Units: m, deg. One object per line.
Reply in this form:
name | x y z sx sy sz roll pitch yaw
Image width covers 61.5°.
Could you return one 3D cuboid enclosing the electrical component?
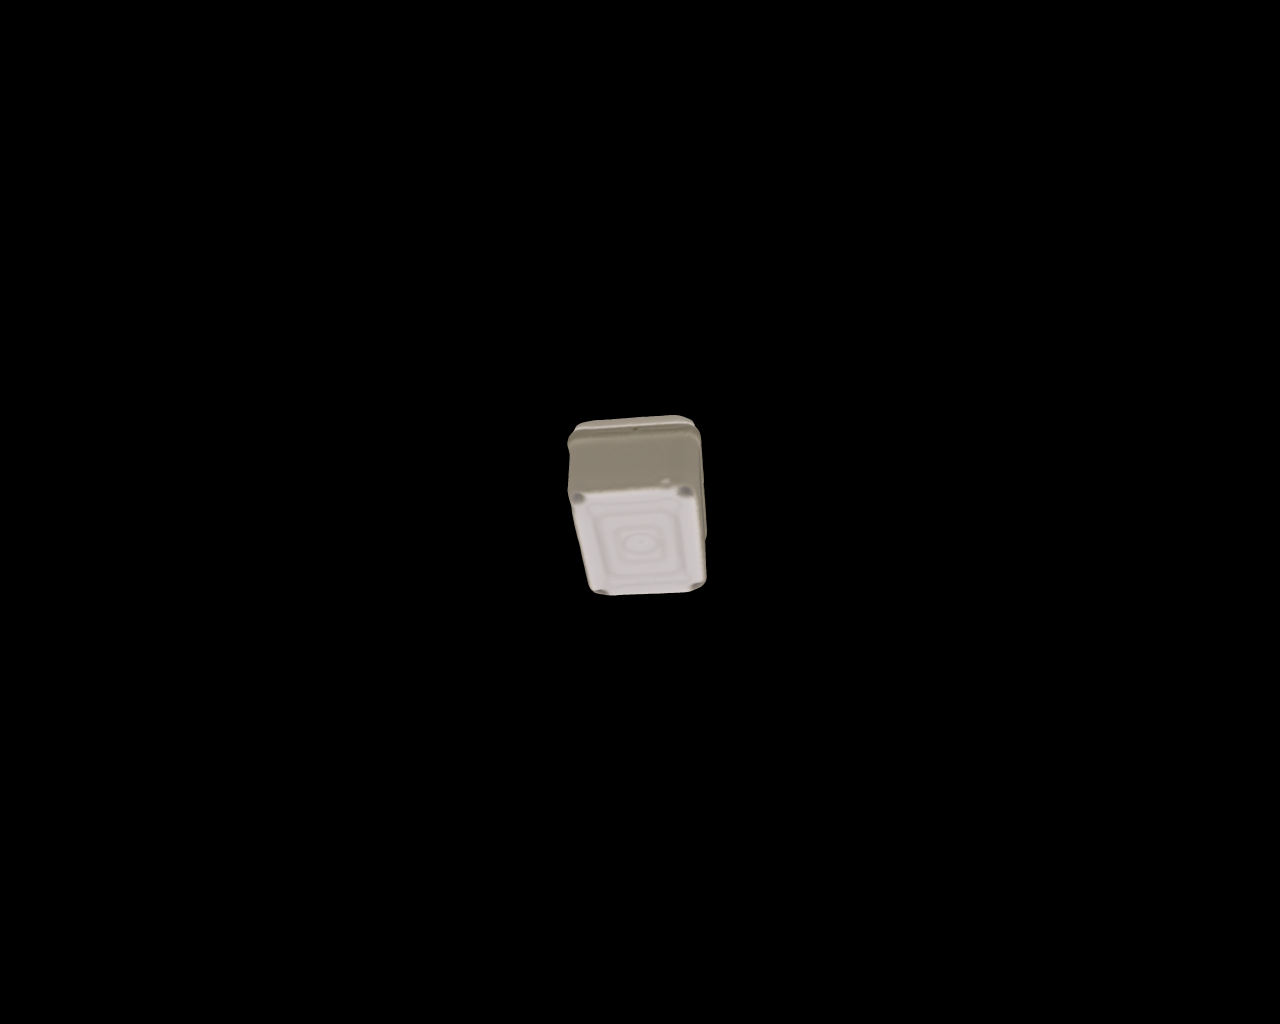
electrical component | 0.001 -0.003 0.650 0.078 0.057 0.113 -3 -37 4
